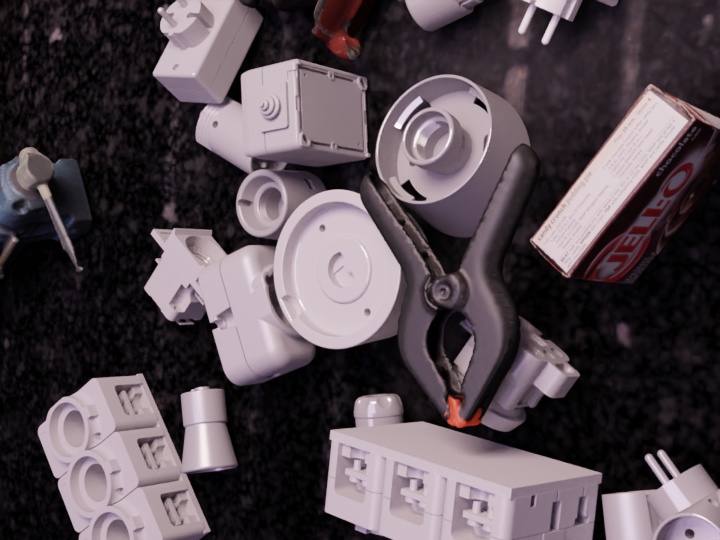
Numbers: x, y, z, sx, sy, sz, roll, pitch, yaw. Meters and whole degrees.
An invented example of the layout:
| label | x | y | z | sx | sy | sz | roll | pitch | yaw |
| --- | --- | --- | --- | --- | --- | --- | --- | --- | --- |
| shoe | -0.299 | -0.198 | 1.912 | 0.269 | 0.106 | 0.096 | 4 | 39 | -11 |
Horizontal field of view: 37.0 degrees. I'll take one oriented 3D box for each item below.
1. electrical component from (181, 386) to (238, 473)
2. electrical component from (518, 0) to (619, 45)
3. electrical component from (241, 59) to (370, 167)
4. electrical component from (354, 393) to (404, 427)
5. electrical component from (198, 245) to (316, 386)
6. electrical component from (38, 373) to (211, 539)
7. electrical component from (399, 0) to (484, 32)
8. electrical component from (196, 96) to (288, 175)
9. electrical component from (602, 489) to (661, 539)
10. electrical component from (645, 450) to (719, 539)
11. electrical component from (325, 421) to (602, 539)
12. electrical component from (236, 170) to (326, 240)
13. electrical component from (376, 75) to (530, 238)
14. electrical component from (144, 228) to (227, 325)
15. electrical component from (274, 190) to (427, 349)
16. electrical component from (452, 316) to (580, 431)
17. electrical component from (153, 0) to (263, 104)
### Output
| label | x | y | z | sx | sy | sz | roll | pitch | yaw |
| --- | --- | --- | --- | --- | --- | --- | --- | --- | --- |
| electrical component | -0.122 | 0.125 | 0.850 | 0.044 | 0.044 | 0.065 | -16 | 75 | 35 |
| electrical component | 0.124 | -0.180 | 0.672 | 0.066 | 0.047 | 0.076 | 33 | 108 | 32 |
| electrical component | -0.045 | -0.109 | 0.764 | 0.061 | 0.096 | 0.061 | -5 | 86 | 37 |
| electrical component | 0.015 | 0.118 | 0.754 | 0.035 | 0.035 | 0.061 | -6 | 87 | 36 |
| electrical component | -0.074 | 0.032 | 0.806 | 0.059 | 0.054 | 0.095 | -24 | 77 | 31 |
| electrical component | -0.202 | 0.174 | 0.893 | 0.089 | 0.062 | 0.150 | -40 | 67 | 28 |
| electrical component | 0.066 | -0.190 | 0.720 | 0.078 | 0.040 | 0.040 | -19 | 78 | 34 |
| electrical component | -0.095 | -0.105 | 0.833 | 0.081 | 0.043 | 0.043 | 33 | 108 | 32 |
| electrical component | 0.165 | 0.156 | 0.642 | 0.040 | 0.040 | 0.046 | -14 | 76 | 35 |
| electrical component | 0.188 | 0.135 | 0.601 | 0.044 | 0.077 | 0.079 | -44 | 65 | 27 |
| electrical component | 0.060 | 0.143 | 0.671 | 0.150 | 0.089 | 0.061 | 9 | 95 | 46 |
| electrical component | -0.059 | -0.048 | 0.803 | 0.055 | 0.047 | 0.055 | -1 | 89 | 36 |
| electrical component | 0.062 | -0.078 | 0.721 | 0.099 | 0.064 | 0.099 | -13 | 68 | 34 |
| electrical component | -0.136 | 0.005 | 0.862 | 0.081 | 0.042 | 0.063 | 48 | 117 | 27 |
| electrical component | 0.000 | 0.000 | 0.751 | 0.108 | 0.060 | 0.108 | -1 | 89 | 36 |
| electrical component | 0.092 | 0.065 | 0.686 | 0.078 | 0.058 | 0.057 | 43 | 110 | 29 |
| electrical component | -0.126 | -0.182 | 0.820 | 0.047 | 0.076 | 0.083 | 9 | 68 | 36 |
